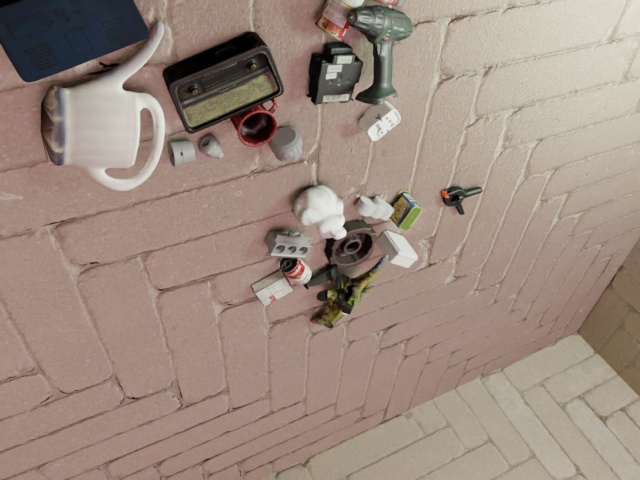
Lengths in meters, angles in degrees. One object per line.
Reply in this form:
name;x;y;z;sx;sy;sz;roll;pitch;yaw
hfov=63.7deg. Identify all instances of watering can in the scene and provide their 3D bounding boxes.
watering can;-0.411;-0.254;0.991;0.225;0.106;0.341;-2;118;-31

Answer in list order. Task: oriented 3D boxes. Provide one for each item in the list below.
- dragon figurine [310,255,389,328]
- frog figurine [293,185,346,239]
dragon figurine;0.116;0.184;1.801;0.407;0.123;0.243;-40;167;15
frog figurine;0.004;-0.071;1.411;0.138;0.162;0.120;-10;134;-26
